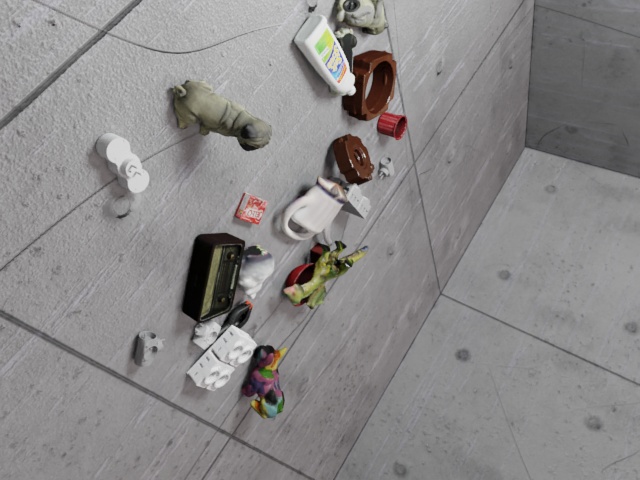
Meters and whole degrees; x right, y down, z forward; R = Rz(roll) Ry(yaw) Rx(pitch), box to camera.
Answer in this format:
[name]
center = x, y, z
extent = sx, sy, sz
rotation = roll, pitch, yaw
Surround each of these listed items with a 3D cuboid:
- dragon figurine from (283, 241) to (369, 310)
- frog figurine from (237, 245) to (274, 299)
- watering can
[dragon figurine]
center = 0.024, 0.135, 1.799
extent = 0.412, 0.124, 0.239
rotation = -7, 134, -55
[frog figurine]
center = -0.192, 0.106, 1.497
extent = 0.139, 0.123, 0.157
rotation = -47, 138, -64
[watering can]
center = 0.005, -0.084, 1.670
extent = 0.223, 0.105, 0.345
rotation = -49, 152, 11
